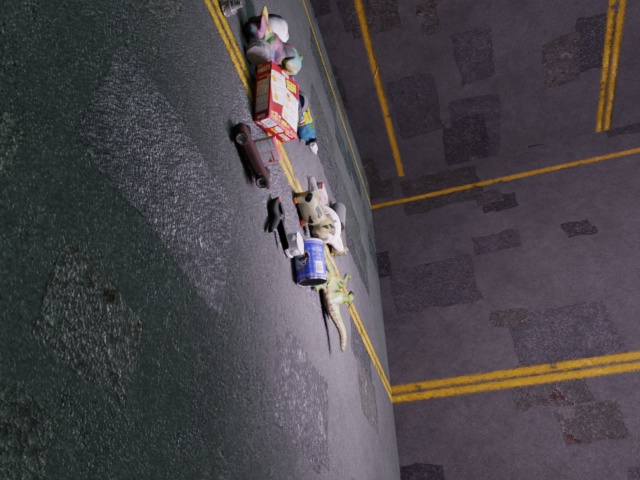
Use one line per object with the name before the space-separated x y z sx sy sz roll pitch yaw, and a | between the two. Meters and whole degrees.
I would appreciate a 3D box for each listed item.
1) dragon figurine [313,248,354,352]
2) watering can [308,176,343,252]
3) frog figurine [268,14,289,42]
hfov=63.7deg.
dragon figurine | 0.027 0.201 1.971 0.239 0.121 0.420 40 34 -43
watering can | 0.006 -0.107 2.121 0.349 0.103 0.225 66 12 3
frog figurine | -0.177 -0.726 1.858 0.138 0.122 0.158 -12 101 -46
